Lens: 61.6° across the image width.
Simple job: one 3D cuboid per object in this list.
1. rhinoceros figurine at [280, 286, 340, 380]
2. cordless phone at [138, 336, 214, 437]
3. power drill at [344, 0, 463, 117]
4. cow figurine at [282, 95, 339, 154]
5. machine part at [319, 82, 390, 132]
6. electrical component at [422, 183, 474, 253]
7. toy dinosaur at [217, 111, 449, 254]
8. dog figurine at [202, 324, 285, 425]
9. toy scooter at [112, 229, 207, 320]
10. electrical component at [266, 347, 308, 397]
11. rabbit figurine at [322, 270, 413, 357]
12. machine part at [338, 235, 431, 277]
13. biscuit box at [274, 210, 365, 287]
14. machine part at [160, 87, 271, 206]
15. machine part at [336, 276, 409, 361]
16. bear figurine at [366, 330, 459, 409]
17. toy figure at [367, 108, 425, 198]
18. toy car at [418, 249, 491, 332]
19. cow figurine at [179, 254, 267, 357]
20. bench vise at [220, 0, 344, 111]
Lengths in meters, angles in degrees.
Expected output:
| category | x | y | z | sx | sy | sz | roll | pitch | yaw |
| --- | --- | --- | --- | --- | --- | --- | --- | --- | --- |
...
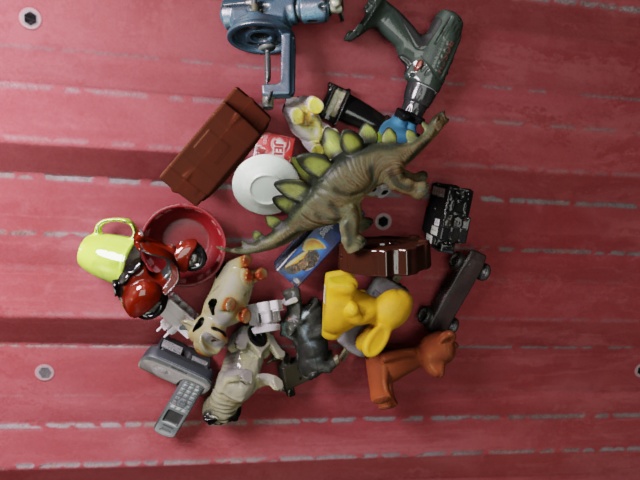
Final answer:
| category | x | y | z | sx | sy | sz | roll | pitch | yaw |
| --- | --- | --- | --- | --- | --- | --- | --- | --- | --- |
| rhinoceros figurine | -0.026 | 0.185 | 1.091 | 0.112 | 0.073 | 0.190 | -14 | 93 | -10 |
| cordless phone | -0.309 | 0.300 | 1.077 | 0.146 | 0.089 | 0.184 | 28 | 101 | -13 |
| power drill | 0.150 | -0.347 | 1.003 | 0.207 | 0.086 | 0.232 | 31 | 95 | -10 |
| cow figurine | -0.011 | -0.194 | 1.014 | 0.068 | 0.098 | 0.167 | -38 | 122 | -8 |
| machine part | 0.068 | -0.243 | 1.036 | 0.139 | 0.039 | 0.084 | 20 | 91 | -10 |
| electrical component | 0.251 | -0.044 | 1.066 | 0.058 | 0.115 | 0.134 | 8 | 101 | -6 |
| toy dinosaur | 0.027 | -0.082 | 0.961 | 0.471 | 0.105 | 0.198 | -39 | 103 | 12 |
| dog figurine | -0.175 | 0.268 | 1.093 | 0.121 | 0.172 | 0.190 | 32 | 128 | -28 |
| toy scooter | -0.302 | 0.052 | 0.952 | 0.184 | 0.075 | 0.135 | -46 | 132 | 0 |
| electrical component | -0.066 | 0.274 | 1.127 | 0.078 | 0.045 | 0.102 | -24 | 109 | -32 |
| rabbit figurine | 0.091 | 0.137 | 1.016 | 0.173 | 0.122 | 0.162 | 0 | 86 | -6 |
| machine part | 0.123 | 0.027 | 1.032 | 0.179 | 0.179 | 0.056 | -4 | 99 | -8 |
| biscuit box | -0.002 | -0.003 | 1.064 | 0.059 | 0.063 | 0.202 | 41 | 94 | -15 |
| machine part | -0.178 | -0.162 | 0.931 | 0.087 | 0.202 | 0.201 | 40 | 94 | -18 |
| machine part | 0.106 | 0.152 | 1.106 | 0.079 | 0.079 | 0.243 | 32 | 97 | -14 |
| bear figurine | 0.199 | 0.265 | 1.113 | 0.196 | 0.120 | 0.132 | -12 | 62 | 8 |
| toy figure | 0.129 | -0.161 | 1.018 | 0.082 | 0.089 | 0.180 | 23 | 114 | -4 |
| toy car | 0.282 | 0.110 | 1.136 | 0.089 | 0.053 | 0.202 | 22 | 103 | -17 |
| cow figurine | -0.189 | 0.127 | 1.020 | 0.085 | 0.127 | 0.195 | 40 | 53 | -34 |
| bench vise | -0.066 | -0.347 | 0.940 | 0.224 | 0.129 | 0.240 | 1 | 85 | -1 |
